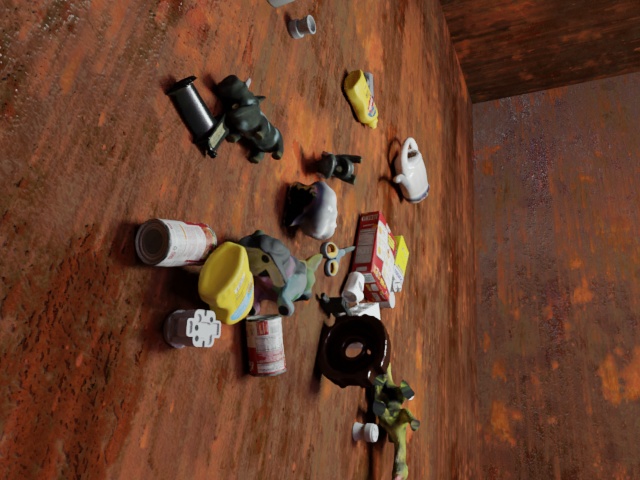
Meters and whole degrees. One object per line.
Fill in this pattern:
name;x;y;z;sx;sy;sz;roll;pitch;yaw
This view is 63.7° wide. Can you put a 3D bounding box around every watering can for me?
watering can;0.320;-0.227;1.858;0.356;0.104;0.220;-64;140;-49

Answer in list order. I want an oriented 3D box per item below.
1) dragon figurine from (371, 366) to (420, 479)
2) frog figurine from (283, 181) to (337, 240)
dragon figurine;0.196;0.480;1.464;0.421;0.122;0.237;-93;-179;-47
frog figurine;0.004;-0.059;1.166;0.157;0.121;0.140;31;37;-45
